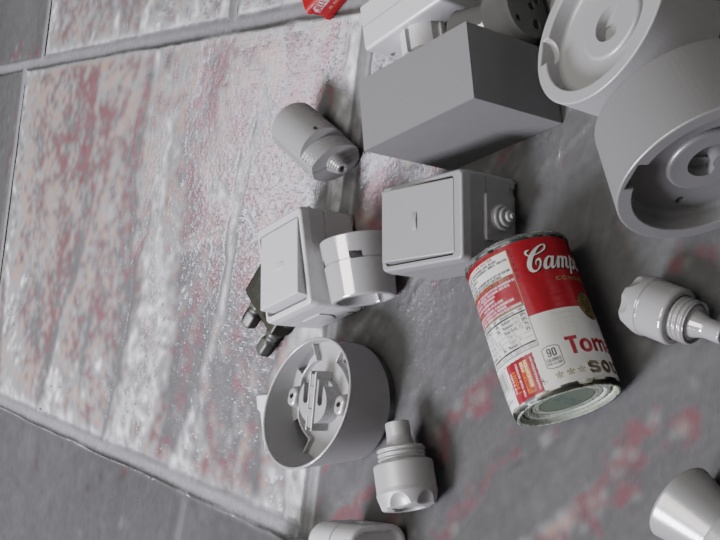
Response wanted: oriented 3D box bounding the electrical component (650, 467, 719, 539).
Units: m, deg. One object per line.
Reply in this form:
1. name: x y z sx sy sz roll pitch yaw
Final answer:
1. electrical component: 0.188 0.137 0.565 0.055 0.045 0.045 39 114 46

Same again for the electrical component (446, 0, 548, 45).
1. electrical component: 0.093 -0.165 0.728 0.055 0.045 0.045 -20 69 47

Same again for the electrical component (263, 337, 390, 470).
1. electrical component: -0.026 0.100 0.815 0.099 0.064 0.099 -10 77 49

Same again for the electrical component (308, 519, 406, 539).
1. electrical component: -0.006 0.230 0.778 0.059 0.054 0.095 -9 78 50

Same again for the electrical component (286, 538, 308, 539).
1. electrical component: -0.070 0.245 0.850 0.078 0.057 0.058 -43 53 38

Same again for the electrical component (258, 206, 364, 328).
1. electrical component: -0.044 -0.007 0.855 0.062 0.061 0.096 -26 65 45

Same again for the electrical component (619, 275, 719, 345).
1. electrical component: 0.178 0.026 0.603 0.061 0.035 0.035 25 103 47

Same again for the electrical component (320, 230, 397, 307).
1. electrical component: 0.000 0.000 0.808 0.055 0.055 0.047 -21 72 47

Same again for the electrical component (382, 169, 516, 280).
1. electrical component: 0.062 -0.031 0.731 0.096 0.061 0.061 -10 76 49

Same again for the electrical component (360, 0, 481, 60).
1. electrical component: 0.047 -0.172 0.782 0.083 0.047 0.075 -25 66 46

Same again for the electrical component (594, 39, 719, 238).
1. electrical component: 0.177 -0.073 0.567 0.108 0.108 0.060 -45 46 37

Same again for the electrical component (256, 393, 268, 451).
1. electrical component: -0.063 0.123 0.876 0.040 0.040 0.046 -11 82 49

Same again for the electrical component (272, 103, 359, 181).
1. electrical component: -0.034 -0.100 0.873 0.081 0.043 0.043 45 118 44

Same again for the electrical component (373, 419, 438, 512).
1. electrical component: 0.030 0.137 0.757 0.043 0.043 0.062 -29 61 44

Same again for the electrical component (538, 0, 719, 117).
1. electrical component: 0.161 -0.135 0.622 0.108 0.060 0.108 -45 34 43
